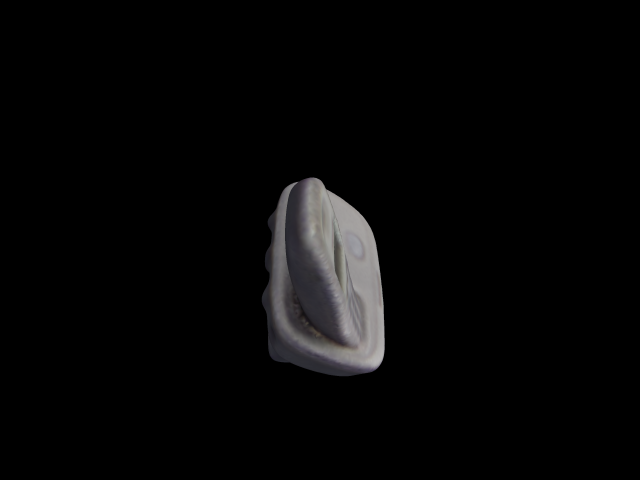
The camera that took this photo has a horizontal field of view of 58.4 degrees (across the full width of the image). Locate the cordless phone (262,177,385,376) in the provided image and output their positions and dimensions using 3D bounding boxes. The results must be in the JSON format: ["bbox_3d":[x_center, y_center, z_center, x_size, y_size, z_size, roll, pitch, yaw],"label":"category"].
[{"bbox_3d":[0.004,0.001,0.400,0.094,0.185,0.147,-3,55,-2],"label":"cordless phone"}]
